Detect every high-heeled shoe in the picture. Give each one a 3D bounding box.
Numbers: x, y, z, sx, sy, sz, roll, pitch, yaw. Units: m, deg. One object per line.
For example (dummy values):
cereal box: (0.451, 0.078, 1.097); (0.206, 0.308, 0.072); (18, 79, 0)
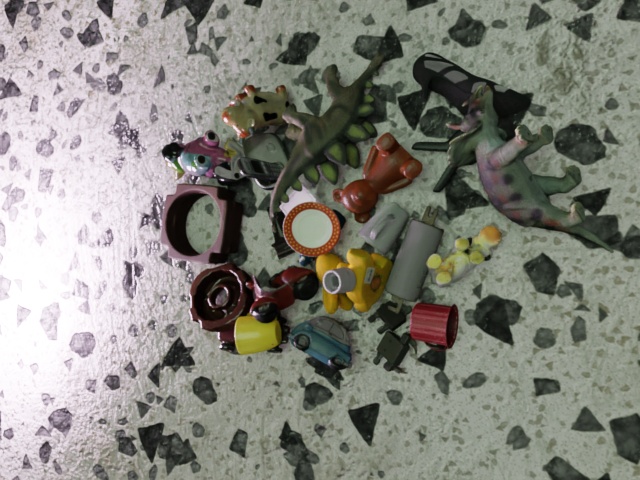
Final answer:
high-heeled shoe: (0.322, -0.340, 1.157); (0.249, 0.086, 0.145); (8, 59, 7)

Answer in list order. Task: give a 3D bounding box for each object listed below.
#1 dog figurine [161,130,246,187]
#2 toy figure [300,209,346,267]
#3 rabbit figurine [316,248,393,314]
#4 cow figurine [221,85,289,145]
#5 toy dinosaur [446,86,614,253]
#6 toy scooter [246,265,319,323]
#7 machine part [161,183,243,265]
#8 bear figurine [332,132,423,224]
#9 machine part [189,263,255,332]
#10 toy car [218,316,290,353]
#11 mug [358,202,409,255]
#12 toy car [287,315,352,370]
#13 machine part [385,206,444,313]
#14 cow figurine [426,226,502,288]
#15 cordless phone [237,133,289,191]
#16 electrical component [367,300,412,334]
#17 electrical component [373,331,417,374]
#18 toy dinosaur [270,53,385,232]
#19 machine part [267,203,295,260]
dog figurine: (-0.304, -0.199, 1.397); (0.219, 0.191, 0.108); (-7, 64, 53)
toy figure: (-0.001, -0.003, 1.268); (0.154, 0.064, 0.058); (-49, 34, 19)
rabbit figurine: (0.061, 0.087, 1.223); (0.173, 0.122, 0.162); (19, 105, 38)
cow figurine: (-0.151, -0.301, 1.287); (0.085, 0.195, 0.127); (-29, 80, 47)
toy dinosaur: (0.392, -0.110, 1.061); (0.192, 0.131, 0.404); (-23, 102, 54)
toy scooter: (-0.101, 0.113, 1.274); (0.184, 0.075, 0.135); (-31, 40, -23)
machine part: (-0.306, -0.042, 1.394); (0.201, 0.087, 0.201); (6, 88, 24)
bear figurine: (0.119, -0.130, 1.187); (0.196, 0.132, 0.120); (-43, 89, 9)
machine part: (-0.244, 0.145, 1.346); (0.179, 0.056, 0.179); (-10, 63, 20)
toy car: (-0.163, 0.233, 1.330); (0.202, 0.053, 0.089); (-3, 65, 23)
mug: (0.144, -0.033, 1.185); (0.081, 0.109, 0.107); (40, 90, 20)
toy car: (0.012, 0.227, 1.228); (0.162, 0.109, 0.103); (25, 79, 15)
machine part: (0.204, 0.044, 1.164); (0.079, 0.079, 0.243); (22, 95, 24)
cow figurine: (0.304, 0.038, 1.121); (0.167, 0.098, 0.068); (-32, 68, 0)
cordless phone: (-0.153, -0.193, 1.281); (0.089, 0.184, 0.146); (-29, 76, 25)
electrical component: (0.157, 0.166, 1.194); (0.094, 0.021, 0.063); (-34, 56, -8)
electrical component: (0.169, 0.247, 1.187); (0.078, 0.045, 0.102); (31, 97, 51)
toy dinosaur: (0.006, -0.235, 1.237); (0.199, 0.105, 0.471); (41, 93, 19)
machine part: (-0.095, -0.026, 1.325); (0.084, 0.039, 0.139); (-22, 80, 27)
